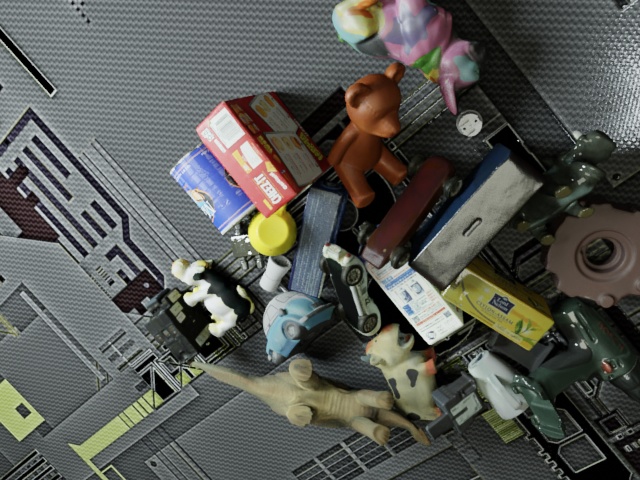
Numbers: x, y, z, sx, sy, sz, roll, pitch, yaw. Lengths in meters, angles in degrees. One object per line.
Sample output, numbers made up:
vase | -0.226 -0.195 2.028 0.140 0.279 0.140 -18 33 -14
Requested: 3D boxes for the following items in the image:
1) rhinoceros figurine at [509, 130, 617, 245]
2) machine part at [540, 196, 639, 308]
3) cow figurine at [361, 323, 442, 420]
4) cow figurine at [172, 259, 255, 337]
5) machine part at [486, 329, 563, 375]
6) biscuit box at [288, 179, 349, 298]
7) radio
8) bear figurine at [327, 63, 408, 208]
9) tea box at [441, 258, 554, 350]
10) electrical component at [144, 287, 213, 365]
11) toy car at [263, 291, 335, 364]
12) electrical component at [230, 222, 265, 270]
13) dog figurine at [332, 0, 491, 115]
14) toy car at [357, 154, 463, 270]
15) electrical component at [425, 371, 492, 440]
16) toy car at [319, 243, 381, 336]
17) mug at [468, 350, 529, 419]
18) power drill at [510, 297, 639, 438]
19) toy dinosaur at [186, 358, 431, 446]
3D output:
rhinoceros figurine | 0.367 -0.080 0.818 0.073 0.112 0.190 27 125 -14
machine part | 0.446 0.018 0.854 0.180 0.056 0.179 4 107 13
cow figurine | 0.152 0.240 0.984 0.127 0.085 0.194 -14 106 12
cow figurine | -0.205 0.093 1.025 0.098 0.068 0.167 -33 101 15
machine part | 0.359 0.194 0.943 0.139 0.039 0.084 30 117 1
biscuit box | -0.002 -0.003 0.951 0.063 0.059 0.202 17 111 9
radio | 0.238 -0.040 0.843 0.073 0.131 0.229 39 112 -3
bear figurine | 0.086 -0.158 0.814 0.132 0.120 0.195 51 153 10
tea box | 0.291 0.096 0.894 0.170 0.098 0.068 30 113 1
electrical component | -0.272 0.157 1.038 0.058 0.115 0.134 -34 97 16
toy car | -0.053 0.150 0.999 0.103 0.109 0.161 52 130 20
electrical component | -0.133 0.009 0.998 0.063 0.021 0.094 -9 94 25
dog figurine | 0.141 -0.283 0.803 0.192 0.108 0.219 -22 104 18
toy car | 0.140 -0.043 0.844 0.089 0.053 0.202 36 93 29
electrical component | 0.230 0.293 0.931 0.119 0.048 0.074 -37 105 -7
toy car | 0.055 0.087 0.931 0.074 0.056 0.201 27 146 46
mug | 0.312 0.251 0.939 0.107 0.109 0.081 45 106 8
power drill | 0.428 0.226 0.872 0.207 0.086 0.232 -34 92 -11
toy dinosaur | -0.026 0.285 0.973 0.472 0.198 0.105 20 70 1
